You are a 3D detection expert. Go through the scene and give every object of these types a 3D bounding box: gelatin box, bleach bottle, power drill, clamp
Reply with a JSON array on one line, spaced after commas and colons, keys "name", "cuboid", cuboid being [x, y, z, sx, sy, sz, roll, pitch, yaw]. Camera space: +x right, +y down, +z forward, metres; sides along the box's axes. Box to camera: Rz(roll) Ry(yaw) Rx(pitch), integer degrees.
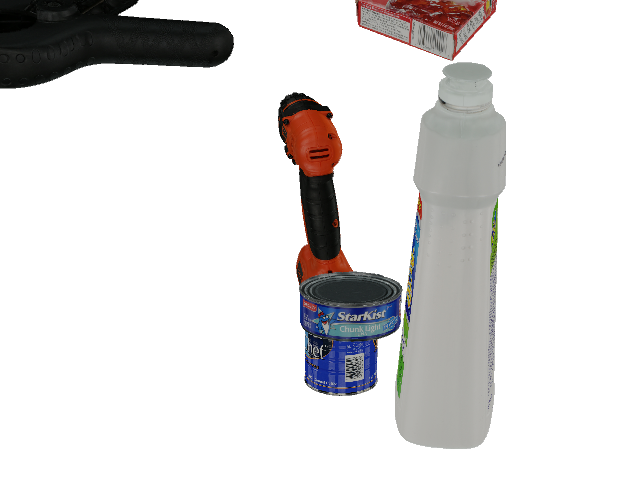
[{"name": "gelatin box", "cuboid": [0.083, -0.185, 0.838, 0.089, 0.030, 0.073, 26, 54, 23]}, {"name": "bleach bottle", "cuboid": [0.085, 0.007, 0.676, 0.068, 0.251, 0.102, 4, 31, 7]}, {"name": "power drill", "cuboid": [-0.007, -0.047, 1.071, 0.057, 0.188, 0.184, -10, 21, -3]}, {"name": "clamp", "cuboid": [-0.148, -0.122, 0.602, 0.171, 0.039, 0.120, -10, 30, -26]}]

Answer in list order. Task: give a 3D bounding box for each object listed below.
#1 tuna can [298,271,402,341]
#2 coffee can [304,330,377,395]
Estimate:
[{"name": "tuna can", "cuboid": [0.025, 0.054, 0.887, 0.086, 0.034, 0.086, 0, 16, 0]}, {"name": "coffee can", "cuboid": [0.029, 0.127, 1.461, 0.103, 0.140, 0.103, 0, 18, 0]}]
